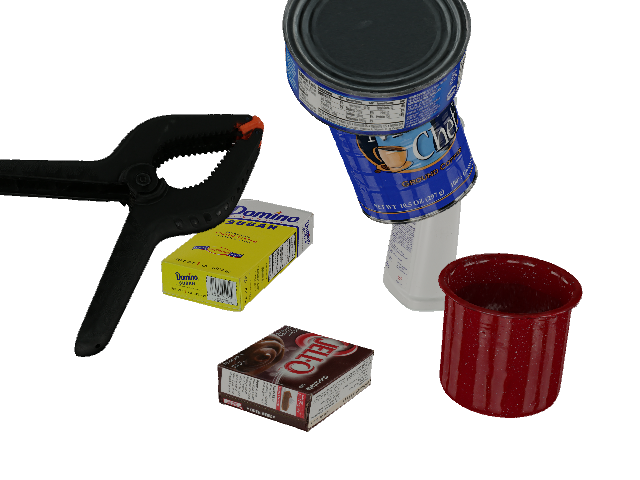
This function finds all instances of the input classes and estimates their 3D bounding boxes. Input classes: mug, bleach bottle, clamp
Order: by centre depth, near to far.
[{"bbox_3d":[0.122,0.059,0.722,0.093,0.081,0.117,0,24,-3],"label":"mug"},{"bbox_3d":[-0.120,-0.022,0.729,0.209,0.165,0.036,-24,-22,-22],"label":"clamp"},{"bbox_3d":[0.129,-0.051,1.241,0.068,0.251,0.103,-1,22,-21],"label":"bleach bottle"}]

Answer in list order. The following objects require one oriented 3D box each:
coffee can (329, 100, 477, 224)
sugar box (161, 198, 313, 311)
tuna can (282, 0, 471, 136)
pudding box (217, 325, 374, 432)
[{"bbox_3d":[0.058,-0.099,0.853,0.103,0.140,0.103,-17,32,11],"label":"coffee can"},{"bbox_3d":[-0.084,0.011,1.134,0.093,0.048,0.176,12,31,20],"label":"sugar box"},{"bbox_3d":[0.026,-0.091,0.497,0.086,0.086,0.034,0,-32,1],"label":"tuna can"},{"bbox_3d":[-0.020,0.113,0.893,0.090,0.039,0.113,12,21,27],"label":"pudding box"}]
